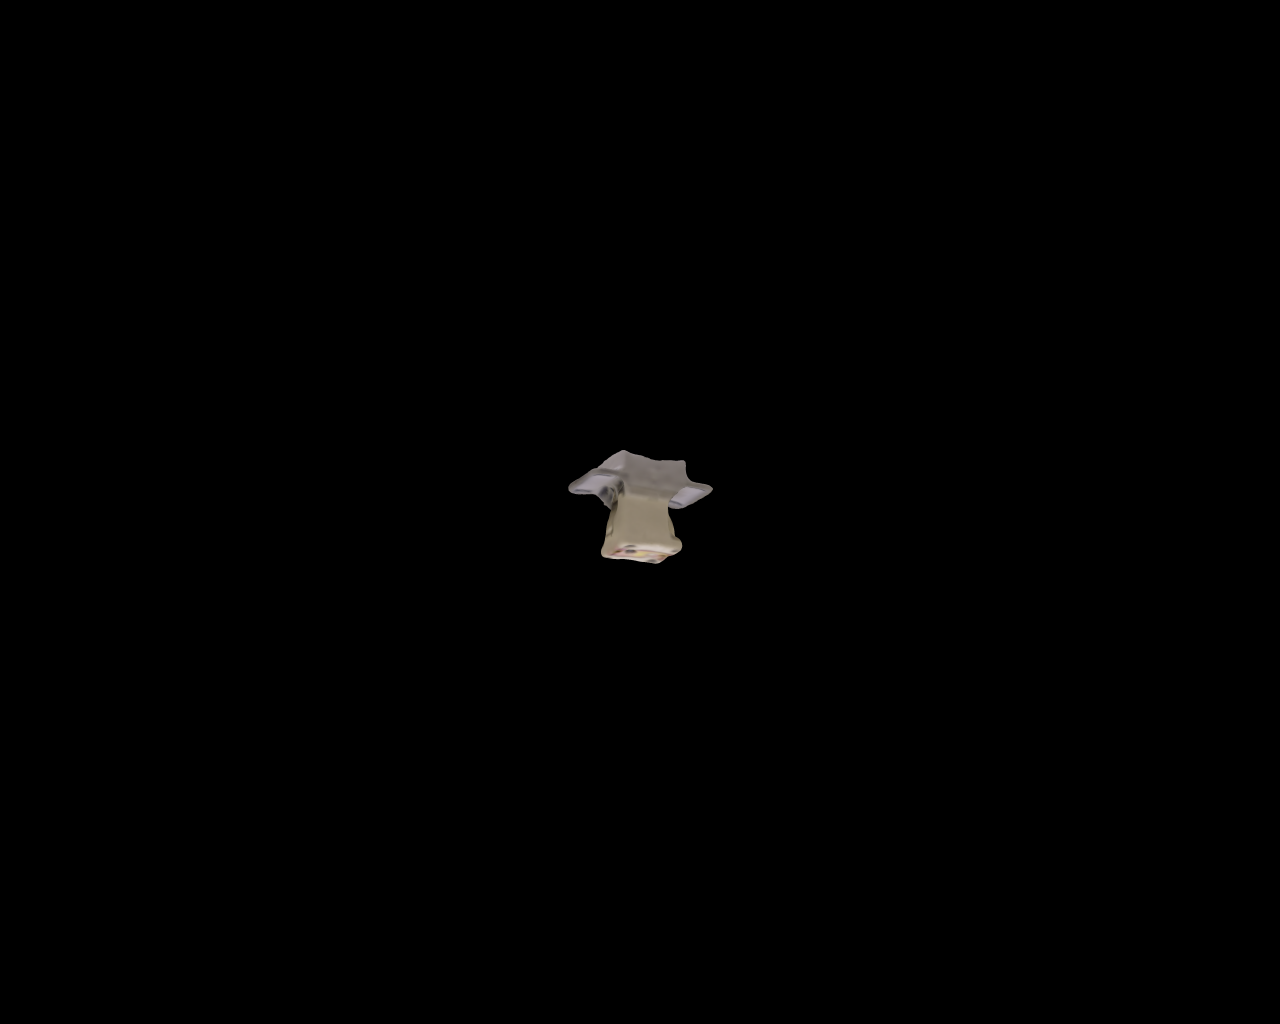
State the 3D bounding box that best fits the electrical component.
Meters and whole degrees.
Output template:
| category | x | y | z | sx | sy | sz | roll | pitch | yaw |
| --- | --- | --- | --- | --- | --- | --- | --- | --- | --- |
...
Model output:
| category | x | y | z | sx | sy | sz | roll | pitch | yaw |
| --- | --- | --- | --- | --- | --- | --- | --- | --- | --- |
| electrical component | 0.001 | -0.003 | 0.650 | 0.081 | 0.064 | 0.042 | 8 | -19 | -24 |
